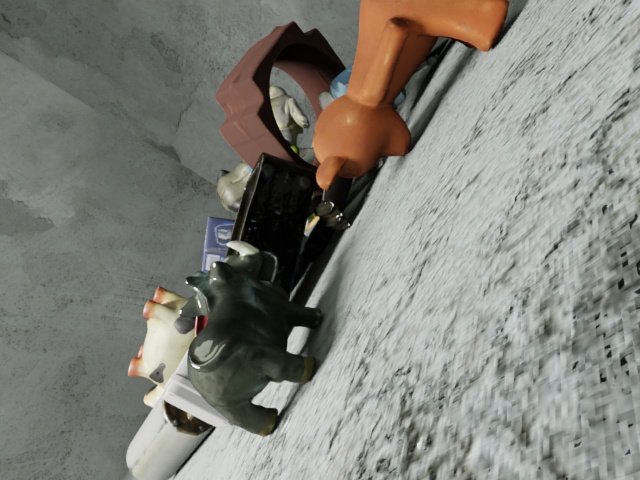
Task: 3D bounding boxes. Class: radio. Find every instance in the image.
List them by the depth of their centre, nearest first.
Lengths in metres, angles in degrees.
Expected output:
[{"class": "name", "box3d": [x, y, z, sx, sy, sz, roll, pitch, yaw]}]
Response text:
[{"class": "radio", "box3d": [-0.071, 0.024, 0.618, 0.131, 0.073, 0.229, 138, 145, -68]}]

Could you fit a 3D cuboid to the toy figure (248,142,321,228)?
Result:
[{"class": "toy figure", "box3d": [-0.051, -0.092, 0.831, 0.089, 0.180, 0.082, -30, 10, -14]}]

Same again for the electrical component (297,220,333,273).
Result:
[{"class": "electrical component", "box3d": [-0.001, -0.002, 0.692, 0.094, 0.021, 0.063, -53, 8, 31]}]

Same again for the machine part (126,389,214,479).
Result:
[{"class": "machine part", "box3d": [-0.194, 0.251, 0.701, 0.243, 0.079, 0.079, -55, 7, 37]}]

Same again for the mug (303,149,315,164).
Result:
[{"class": "mug", "box3d": [0.029, -0.137, 0.873, 0.107, 0.081, 0.109, -52, 13, -4]}]

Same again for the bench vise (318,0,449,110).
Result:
[{"class": "bench vise", "box3d": [0.087, -0.260, 0.721, 0.223, 0.128, 0.241, -46, 29, 26]}]

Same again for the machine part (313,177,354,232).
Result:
[{"class": "machine part", "box3d": [0.027, -0.079, 0.612, 0.039, 0.084, 0.139, -1, 65, 34]}]

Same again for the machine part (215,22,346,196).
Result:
[{"class": "machine part", "box3d": [-0.032, -0.173, 0.743, 0.087, 0.200, 0.201, -11, 42, 42]}]

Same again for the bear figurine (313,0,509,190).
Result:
[{"class": "bear figurine", "box3d": [0.071, -0.135, 0.496, 0.120, 0.132, 0.195, -72, -3, -70]}]

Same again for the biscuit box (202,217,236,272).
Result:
[{"class": "biscuit box", "box3d": [-0.154, 0.042, 0.838, 0.202, 0.059, 0.063, 116, 157, -56]}]

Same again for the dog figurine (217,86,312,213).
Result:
[{"class": "dog figurine", "box3d": [-0.112, -0.157, 0.940, 0.191, 0.172, 0.121, -26, -1, -11]}]

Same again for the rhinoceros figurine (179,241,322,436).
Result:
[{"class": "rhinoceros figurine", "box3d": [-0.062, 0.067, 0.430, 0.073, 0.112, 0.190, -59, 14, 16]}]

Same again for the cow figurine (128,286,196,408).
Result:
[{"class": "cow figurine", "box3d": [-0.204, 0.177, 0.778, 0.085, 0.127, 0.194, -80, 6, -77]}]
